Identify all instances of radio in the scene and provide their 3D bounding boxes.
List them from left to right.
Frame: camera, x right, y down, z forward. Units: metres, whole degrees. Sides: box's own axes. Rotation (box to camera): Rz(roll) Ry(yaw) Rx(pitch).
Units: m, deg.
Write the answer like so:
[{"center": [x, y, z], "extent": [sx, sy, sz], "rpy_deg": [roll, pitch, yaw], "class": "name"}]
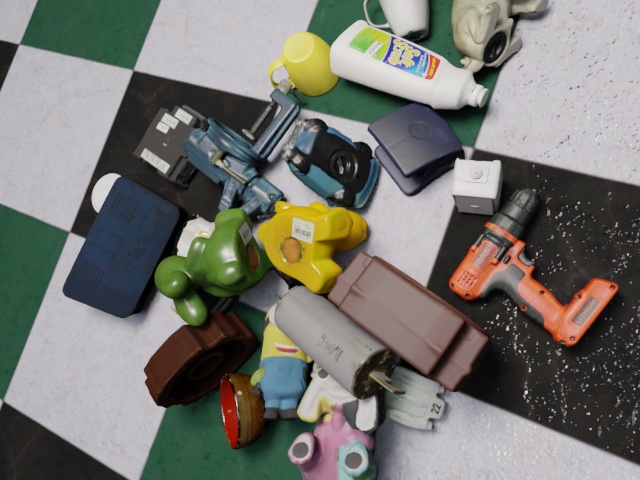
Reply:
[{"center": [-0.340, 0.016, 0.950], "extent": [0.131, 0.073, 0.229], "rpy_deg": [26, 90, -3], "class": "radio"}]

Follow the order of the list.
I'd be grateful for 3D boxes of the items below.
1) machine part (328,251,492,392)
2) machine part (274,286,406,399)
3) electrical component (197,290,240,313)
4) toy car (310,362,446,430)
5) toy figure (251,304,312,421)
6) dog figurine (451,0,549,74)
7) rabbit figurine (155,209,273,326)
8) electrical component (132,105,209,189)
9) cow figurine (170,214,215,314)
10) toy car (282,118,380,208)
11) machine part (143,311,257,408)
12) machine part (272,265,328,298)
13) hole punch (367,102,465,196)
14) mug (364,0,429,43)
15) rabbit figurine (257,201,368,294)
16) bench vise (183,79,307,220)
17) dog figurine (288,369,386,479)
[{"center": [0.123, 0.106, 0.712], "extent": [0.202, 0.201, 0.087], "rpy_deg": [34, 89, 23], "class": "machine part"}, {"center": [0.016, 0.131, 0.711], "extent": [0.243, 0.079, 0.079], "rpy_deg": [34, 92, 43], "class": "machine part"}, {"center": [-0.173, 0.089, 0.894], "extent": [0.048, 0.074, 0.119], "rpy_deg": [39, 98, 22], "class": "electrical component"}, {"center": [0.083, 0.209, 0.784], "extent": [0.202, 0.056, 0.073], "rpy_deg": [18, 86, 23], "class": "toy car"}, {"center": [-0.056, 0.178, 0.808], "extent": [0.089, 0.082, 0.180], "rpy_deg": [-28, 51, 48], "class": "toy figure"}, {"center": [0.225, -0.364, 0.838], "extent": [0.172, 0.121, 0.191], "rpy_deg": [-49, 53, 2], "class": "dog figurine"}, {"center": [-0.174, 0.055, 0.807], "extent": [0.170, 0.121, 0.159], "rpy_deg": [-18, 31, 19], "class": "rabbit figurine"}, {"center": [-0.262, -0.179, 0.992], "extent": [0.115, 0.058, 0.134], "rpy_deg": [36, 92, 21], "class": "electrical component"}, {"center": [-0.230, 0.040, 0.929], "extent": [0.098, 0.068, 0.167], "rpy_deg": [23, 85, 28], "class": "cow figurine"}, {"center": [0.005, -0.115, 0.849], "extent": [0.103, 0.161, 0.109], "rpy_deg": [-10, 57, 61], "class": "toy car"}, {"center": [-0.185, 0.183, 0.831], "extent": [0.179, 0.179, 0.056], "rpy_deg": [-47, 65, 6], "class": "machine part"}, {"center": [-0.004, 0.074, 0.836], "extent": [0.139, 0.084, 0.039], "rpy_deg": [46, 136, 16], "class": "machine part"}, {"center": [0.145, -0.147, 0.819], "extent": [0.116, 0.092, 0.142], "rpy_deg": [-37, 66, 6], "class": "hole punch"}, {"center": [0.129, -0.375, 0.875], "extent": [0.110, 0.081, 0.107], "rpy_deg": [-15, 83, 12], "class": "mug"}, {"center": [-0.002, -0.002, 0.809], "extent": [0.163, 0.173, 0.121], "rpy_deg": [9, 108, 37], "class": "rabbit figurine"}, {"center": [-0.106, -0.151, 0.897], "extent": [0.224, 0.128, 0.240], "rpy_deg": [40, 99, 20], "class": "bench vise"}, {"center": [0.038, 0.304, 0.732], "extent": [0.109, 0.218, 0.191], "rpy_deg": [0, 42, 18], "class": "dog figurine"}]
